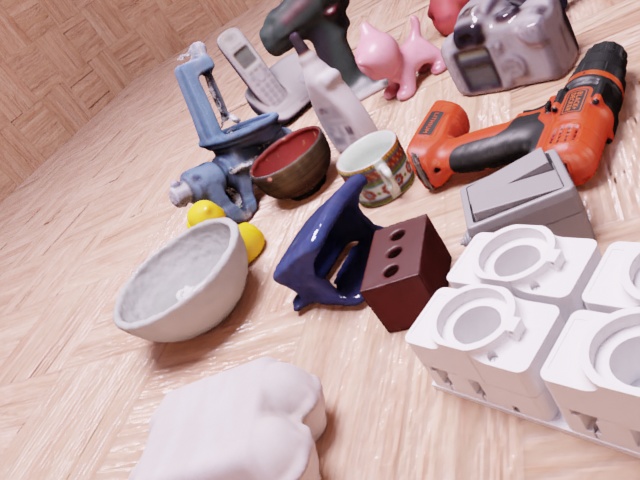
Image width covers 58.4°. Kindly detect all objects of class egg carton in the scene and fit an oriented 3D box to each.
[{"bbox_3d":[-0.065,0.148,0.413,0.150,0.069,0.107,-24,30,20],"label":"egg carton"}]

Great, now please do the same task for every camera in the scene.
[{"bbox_3d":[0.230,-0.255,0.677,0.142,0.101,0.137,4,47,50],"label":"camera"}]

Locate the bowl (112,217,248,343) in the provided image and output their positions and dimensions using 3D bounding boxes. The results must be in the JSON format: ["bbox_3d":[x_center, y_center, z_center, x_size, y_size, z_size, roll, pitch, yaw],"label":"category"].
[{"bbox_3d":[-0.139,0.055,0.631,0.167,0.075,0.167,-26,29,17],"label":"bowl"}]

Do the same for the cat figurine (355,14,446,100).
[{"bbox_3d":[0.104,-0.265,0.812,0.128,0.118,0.067,-41,28,-10],"label":"cat figurine"}]

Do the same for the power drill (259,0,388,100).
[{"bbox_3d":[0.033,-0.324,0.885,0.229,0.209,0.075,-25,30,19],"label":"power drill"}]

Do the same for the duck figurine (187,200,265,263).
[{"bbox_3d":[-0.125,-0.011,0.706,0.104,0.086,0.078,0,44,48],"label":"duck figurine"}]

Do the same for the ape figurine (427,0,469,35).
[{"bbox_3d":[0.201,-0.379,0.909,0.077,0.092,0.076,-3,42,45],"label":"ape figurine"}]

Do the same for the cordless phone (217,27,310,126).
[{"bbox_3d":[-0.085,-0.310,1.016,0.148,0.185,0.093,-48,30,-21],"label":"cordless phone"}]

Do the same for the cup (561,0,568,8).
[{"bbox_3d":[0.296,-0.341,0.742,0.117,0.095,0.092,-17,33,31],"label":"cup"}]

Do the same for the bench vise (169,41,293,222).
[{"bbox_3d":[-0.136,-0.144,0.779,0.121,0.220,0.207,-13,35,35],"label":"bench vise"}]

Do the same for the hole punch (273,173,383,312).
[{"bbox_3d":[0.005,0.002,0.538,0.100,0.091,0.109,-5,41,44],"label":"hole punch"}]

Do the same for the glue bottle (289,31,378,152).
[{"bbox_3d":[0.012,-0.190,0.739,0.037,0.173,0.077,-47,30,-21],"label":"glue bottle"}]
